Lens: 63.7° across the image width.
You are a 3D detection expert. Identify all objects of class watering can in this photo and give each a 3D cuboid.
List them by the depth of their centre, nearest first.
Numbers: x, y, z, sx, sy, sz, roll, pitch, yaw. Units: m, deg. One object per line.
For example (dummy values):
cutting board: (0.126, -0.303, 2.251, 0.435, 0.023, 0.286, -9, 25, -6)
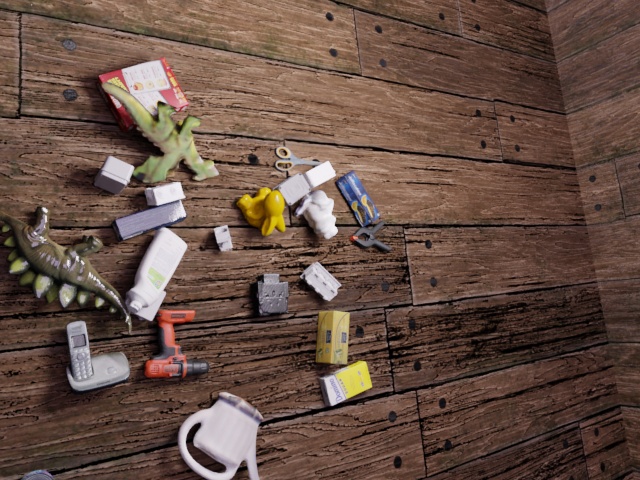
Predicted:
watering can: (-0.238, 0.585, 1.473, 0.344, 0.228, 0.103, 40, -29, -19)

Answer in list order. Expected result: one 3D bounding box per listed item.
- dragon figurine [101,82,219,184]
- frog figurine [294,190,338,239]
dragon figurine: (-0.467, -0.275, 1.493, 0.408, 0.242, 0.123, 16, 8, -40)
frog figurine: (0.005, -0.089, 1.761, 0.159, 0.135, 0.125, 36, 32, -1)
